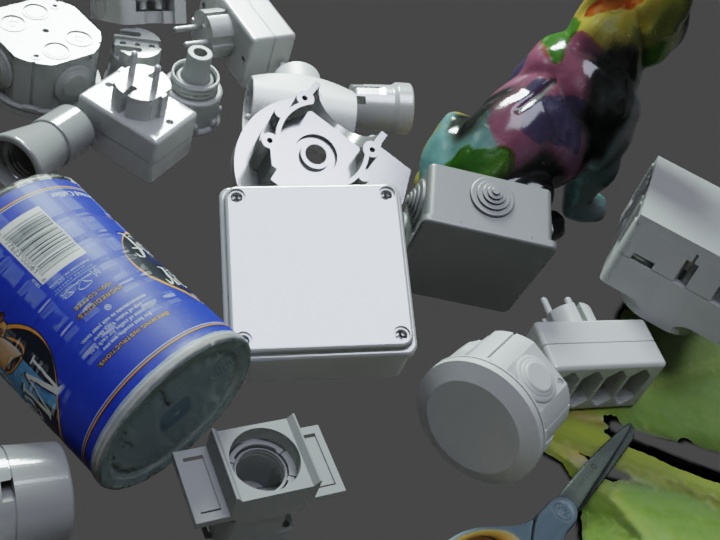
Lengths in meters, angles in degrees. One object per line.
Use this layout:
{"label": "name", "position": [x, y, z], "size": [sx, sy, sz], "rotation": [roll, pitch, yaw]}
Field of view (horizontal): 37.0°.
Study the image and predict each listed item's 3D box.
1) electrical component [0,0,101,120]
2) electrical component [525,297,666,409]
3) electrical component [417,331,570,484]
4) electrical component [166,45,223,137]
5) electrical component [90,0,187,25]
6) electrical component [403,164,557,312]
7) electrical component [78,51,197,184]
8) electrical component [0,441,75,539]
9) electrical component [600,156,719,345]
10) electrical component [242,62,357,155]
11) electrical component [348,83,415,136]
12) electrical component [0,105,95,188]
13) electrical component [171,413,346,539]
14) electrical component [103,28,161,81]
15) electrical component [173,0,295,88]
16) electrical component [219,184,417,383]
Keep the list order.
{"label": "electrical component", "position": [-0.219, -0.145, 0.745], "size": [0.080, 0.051, 0.080], "rotation": [11, 45, -11]}
{"label": "electrical component", "position": [0.141, 0.047, 0.704], "size": [0.083, 0.047, 0.075], "rotation": [0, 48, -21]}
{"label": "electrical component", "position": [0.078, 0.079, 0.627], "size": [0.080, 0.080, 0.051], "rotation": [38, 42, 16]}
{"label": "electrical component", "position": [-0.118, -0.129, 0.760], "size": [0.048, 0.062, 0.048], "rotation": [11, 45, -11]}
{"label": "electrical component", "position": [-0.167, -0.213, 0.797], "size": [0.050, 0.055, 0.089], "rotation": [-8, 19, -27]}
{"label": "electrical component", "position": [0.072, -0.021, 0.706], "size": [0.100, 0.099, 0.048], "rotation": [12, 58, -10]}
{"label": "electrical component", "position": [-0.148, -0.111, 0.721], "size": [0.066, 0.076, 0.047], "rotation": [32, 45, 10]}
{"label": "electrical component", "position": [-0.168, 0.111, 0.520], "size": [0.047, 0.055, 0.055], "rotation": [-4, 50, -29]}
{"label": "electrical component", "position": [0.228, -0.015, 0.755], "size": [0.089, 0.061, 0.150], "rotation": [29, 27, 7]}
{"label": "electrical component", "position": [-0.046, -0.127, 0.799], "size": [0.077, 0.044, 0.079], "rotation": [7, 46, -15]}
{"label": "electrical component", "position": [0.015, -0.124, 0.824], "size": [0.046, 0.040, 0.040], "rotation": [1, 48, -11]}
{"label": "electrical component", "position": [-0.204, -0.080, 0.697], "size": [0.044, 0.044, 0.065], "rotation": [30, 40, 8]}
{"label": "electrical component", "position": [-0.055, 0.112, 0.555], "size": [0.081, 0.063, 0.042], "rotation": [-6, 50, -26]}
{"label": "electrical component", "position": [-0.162, -0.144, 0.769], "size": [0.040, 0.046, 0.040], "rotation": [11, 45, -11]}
{"label": "electrical component", "position": [-0.105, -0.183, 0.827], "size": [0.076, 0.047, 0.083], "rotation": [-15, 55, -32]}
{"label": "electrical component", "position": [-0.028, 0.008, 0.640], "size": [0.109, 0.056, 0.108], "rotation": [-2, 67, -9]}
